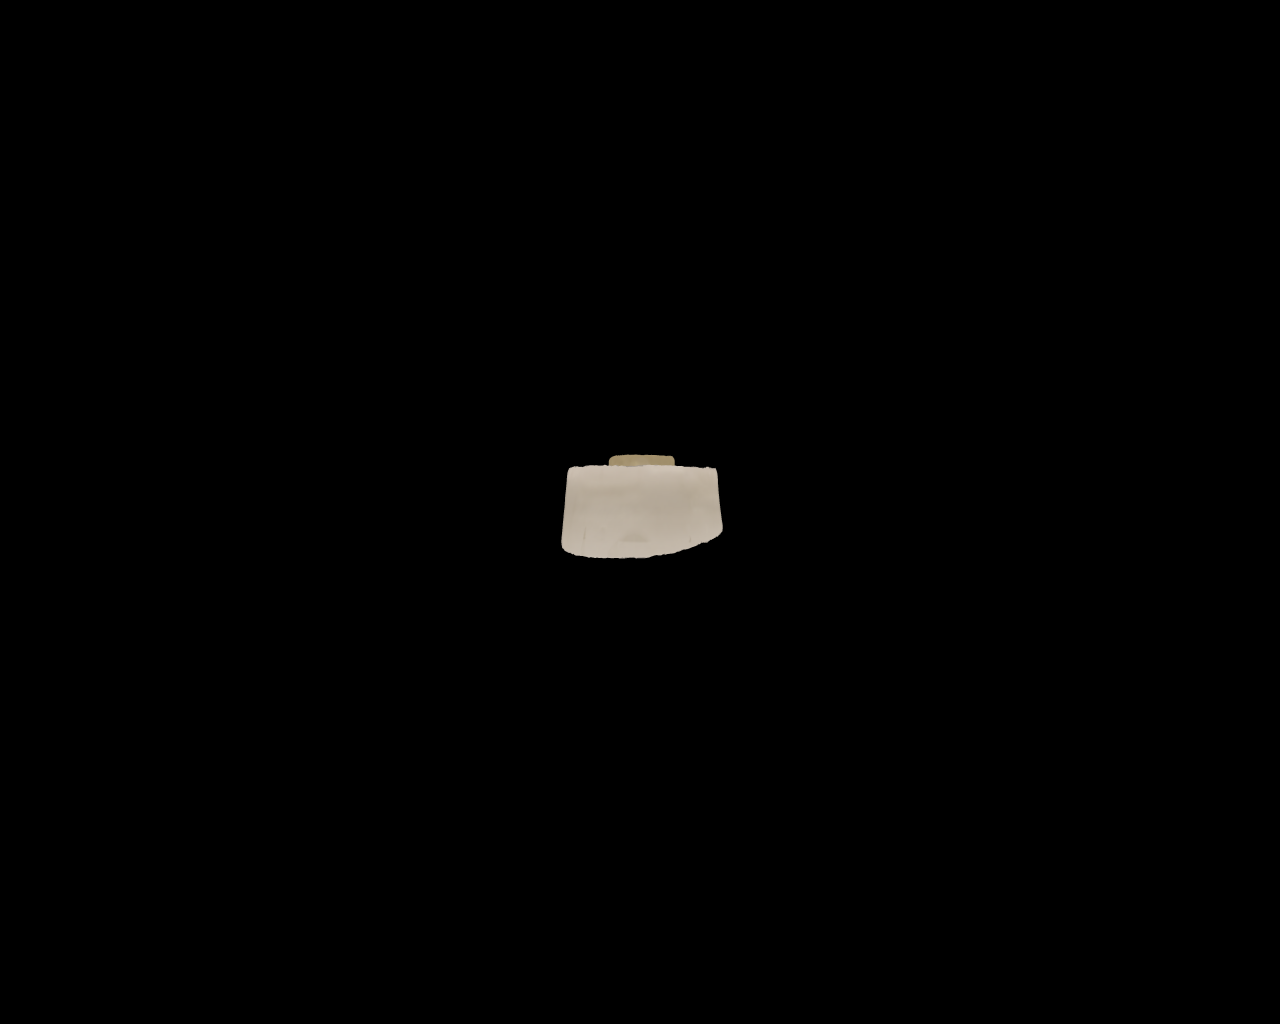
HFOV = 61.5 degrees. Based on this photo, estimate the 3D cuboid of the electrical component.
[{"bbox_3d":[0.001,-0.003,0.650,0.099,0.064,0.099,0,0,0],"label":"electrical component"}]
